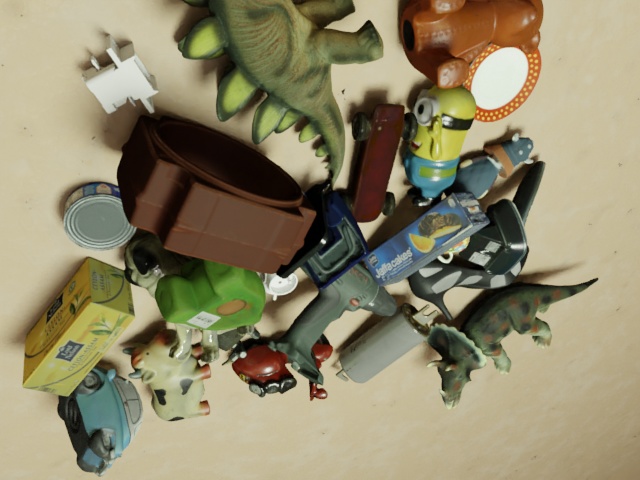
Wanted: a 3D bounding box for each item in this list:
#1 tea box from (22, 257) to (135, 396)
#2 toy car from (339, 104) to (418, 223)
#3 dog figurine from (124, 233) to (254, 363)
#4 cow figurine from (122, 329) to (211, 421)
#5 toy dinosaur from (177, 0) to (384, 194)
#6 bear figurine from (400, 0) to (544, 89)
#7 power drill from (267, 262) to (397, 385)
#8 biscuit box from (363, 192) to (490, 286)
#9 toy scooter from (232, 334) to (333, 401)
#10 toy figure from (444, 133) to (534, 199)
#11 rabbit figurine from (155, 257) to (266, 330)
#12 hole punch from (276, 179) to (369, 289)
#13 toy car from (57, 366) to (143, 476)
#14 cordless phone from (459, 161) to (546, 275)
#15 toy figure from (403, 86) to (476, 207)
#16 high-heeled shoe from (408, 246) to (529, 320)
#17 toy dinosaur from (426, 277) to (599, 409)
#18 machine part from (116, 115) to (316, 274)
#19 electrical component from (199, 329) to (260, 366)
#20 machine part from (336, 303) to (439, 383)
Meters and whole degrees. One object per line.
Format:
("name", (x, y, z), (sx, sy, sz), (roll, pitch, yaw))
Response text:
("tea box", (-0.332, 0.120, 0.737), (0.068, 0.098, 0.169), (29, 109, -40))
("toy car", (0.077, -0.108, 0.774), (0.089, 0.053, 0.202), (-2, 132, -12))
("dog figurine", (-0.176, 0.056, 0.773), (0.121, 0.172, 0.190), (-8, 110, 28))
("cow figurine", (-0.244, 0.219, 0.871), (0.127, 0.086, 0.194), (-12, 132, -24))
("toy dinosaur", (-0.039, -0.211, 0.608), (0.199, 0.105, 0.470), (-30, 139, 10))
("bear figurine", (0.205, -0.263, 0.658), (0.196, 0.132, 0.120), (-12, 115, -8))
("power drill", (0.024, 0.128, 0.876), (0.207, 0.086, 0.231), (-53, 126, -14))
("biscuit box", (0.161, 0.003, 0.843), (0.063, 0.059, 0.202), (-9, 156, -48))
("toy scooter", (-0.054, 0.226, 0.927), (0.184, 0.135, 0.075), (-8, 131, -18))
("toy figure", (0.268, -0.116, 0.855), (0.154, 0.058, 0.064), (-35, 139, -2))
("rabbit figurine", (-0.126, 0.020, 0.700), (0.121, 0.170, 0.159), (-37, 145, 23))
("hole punch", (-0.002, -0.002, 0.765), (0.092, 0.116, 0.142), (21, 132, -32))
("toy car", (-0.319, 0.256, 0.803), (0.103, 0.162, 0.109), (-7, 144, -47))
("cordless phone", (0.325, -0.042, 0.925), (0.184, 0.089, 0.146), (-59, 168, -19))
("toy figure", (0.169, -0.137, 0.776), (0.089, 0.082, 0.179), (-19, 129, -25))
("high-heeled shoe", (0.273, 0.039, 0.993), (0.249, 0.086, 0.145), (-37, 104, -17))
("toy dinosaur", (0.374, 0.163, 1.096), (0.405, 0.131, 0.192), (-44, 132, 5))
("machine part", (-0.119, -0.058, 0.620), (0.201, 0.202, 0.087), (17, 114, -34))
("electrical component", (-0.154, 0.161, 0.888), (0.078, 0.045, 0.102), (-34, 133, 6))
("machine part", (0.119, 0.194, 1.005), (0.079, 0.079, 0.243), (27, 123, -38))
